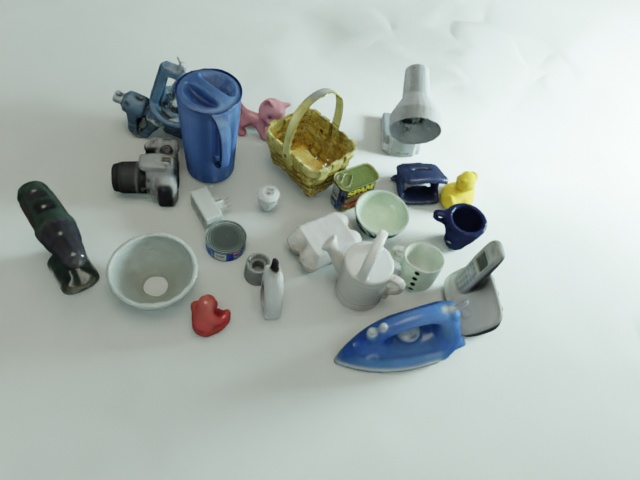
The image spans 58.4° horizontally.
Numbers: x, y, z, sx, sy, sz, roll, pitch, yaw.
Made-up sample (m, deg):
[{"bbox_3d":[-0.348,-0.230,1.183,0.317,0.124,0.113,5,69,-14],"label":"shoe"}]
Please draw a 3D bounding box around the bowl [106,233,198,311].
[{"bbox_3d":[-0.319,0.072,1.105,0.167,0.075,0.167,5,56,-7],"label":"bowl"}]

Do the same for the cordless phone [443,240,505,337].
[{"bbox_3d":[0.321,0.097,1.133,0.094,0.185,0.147,-3,57,-11],"label":"cordless phone"}]

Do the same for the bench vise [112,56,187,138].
[{"bbox_3d":[-0.355,-0.306,1.265,0.207,0.220,0.121,-4,57,-12],"label":"bench vise"}]

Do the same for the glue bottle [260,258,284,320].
[{"bbox_3d":[-0.089,0.082,1.078,0.037,0.173,0.078,-6,58,-13],"label":"glue bottle"}]

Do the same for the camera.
[{"bbox_3d":[-0.373,-0.154,1.232,0.137,0.101,0.143,-1,57,-10],"label":"camera"}]

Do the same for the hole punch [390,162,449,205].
[{"bbox_3d":[0.231,-0.145,1.336,0.109,0.091,0.101,-3,57,-11],"label":"hole punch"}]

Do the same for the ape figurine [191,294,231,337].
[{"bbox_3d":[-0.209,0.134,1.072,0.077,0.092,0.076,33,57,13],"label":"ape figurine"}]

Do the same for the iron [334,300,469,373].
[{"bbox_3d":[0.157,0.173,1.079,0.259,0.141,0.118,-12,59,-17],"label":"iron"}]

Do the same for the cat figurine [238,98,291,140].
[{"bbox_3d":[-0.137,-0.301,1.361,0.128,0.118,0.067,10,55,-3],"label":"cat figurine"}]

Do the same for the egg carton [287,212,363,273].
[{"bbox_3d":[0.011,0.004,1.211,0.150,0.069,0.107,-24,63,-23],"label":"egg carton"}]

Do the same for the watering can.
[{"bbox_3d":[0.085,0.051,1.117,0.173,0.194,0.101,9,55,-4],"label":"watering can"}]

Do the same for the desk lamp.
[{"bbox_3d":[0.211,-0.293,1.358,0.118,0.213,0.203,6,56,-5],"label":"desk lamp"}]

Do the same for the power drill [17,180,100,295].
[{"bbox_3d":[-0.467,0.008,1.041,0.076,0.208,0.229,-30,66,-26],"label":"power drill"}]

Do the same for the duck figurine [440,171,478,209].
[{"bbox_3d":[0.332,-0.122,1.342,0.105,0.086,0.077,-37,69,-28],"label":"duck figurine"}]

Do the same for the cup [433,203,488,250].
[{"bbox_3d":[0.297,-0.024,1.264,0.117,0.095,0.092,15,55,1],"label":"cup"}]
